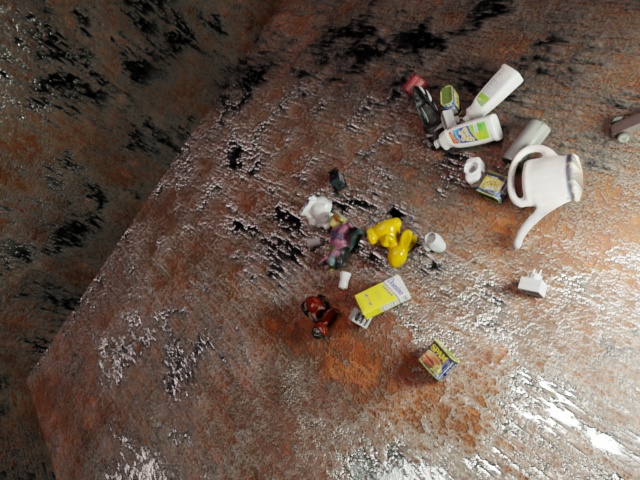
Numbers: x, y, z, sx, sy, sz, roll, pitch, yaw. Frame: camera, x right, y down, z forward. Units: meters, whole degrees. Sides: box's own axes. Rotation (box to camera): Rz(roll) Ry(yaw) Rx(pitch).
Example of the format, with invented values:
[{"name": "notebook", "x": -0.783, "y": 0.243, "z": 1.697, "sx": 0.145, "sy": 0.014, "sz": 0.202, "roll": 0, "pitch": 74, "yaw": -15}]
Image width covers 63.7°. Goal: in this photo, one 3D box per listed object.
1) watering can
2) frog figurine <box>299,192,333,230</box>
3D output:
[{"name": "watering can", "x": 0.704, "y": -0.144, "z": 1.615, "sx": 0.223, "sy": 0.352, "sz": 0.103, "roll": -6, "pitch": -19, "yaw": 37}, {"name": "frog figurine", "x": 0.007, "y": -0.112, "z": 2.219, "sx": 0.160, "sy": 0.138, "sz": 0.121, "roll": 37, "pitch": -9, "yaw": 12}]
